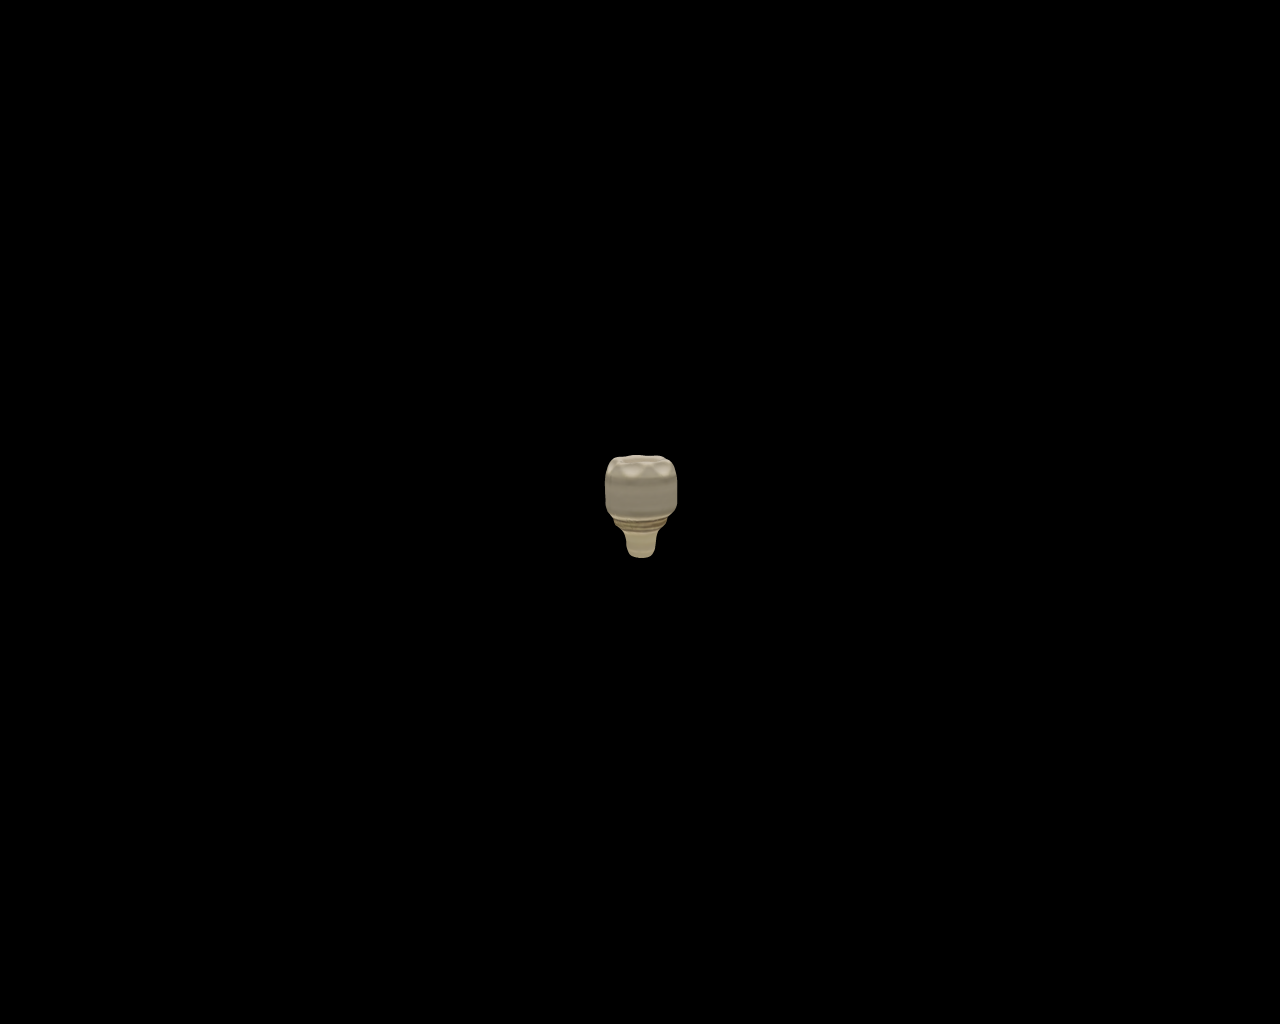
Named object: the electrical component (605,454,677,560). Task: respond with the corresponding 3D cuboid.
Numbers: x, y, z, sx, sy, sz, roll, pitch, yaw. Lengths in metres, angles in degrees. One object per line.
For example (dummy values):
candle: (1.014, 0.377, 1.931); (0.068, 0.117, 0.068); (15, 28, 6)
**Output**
electrical component: (0.001, -0.003, 0.650); (0.043, 0.062, 0.043); (0, 11, 0)
